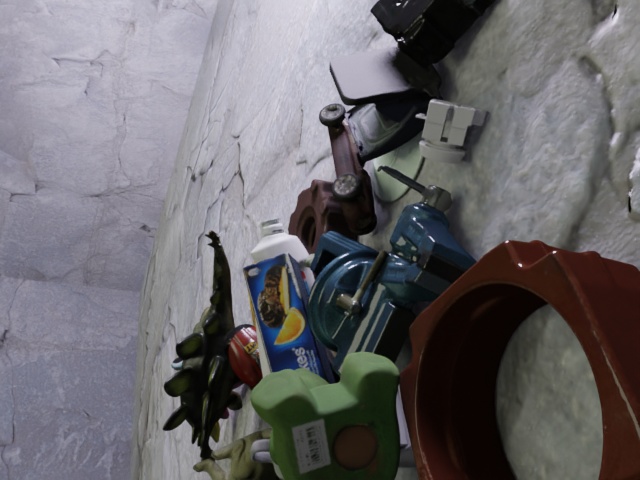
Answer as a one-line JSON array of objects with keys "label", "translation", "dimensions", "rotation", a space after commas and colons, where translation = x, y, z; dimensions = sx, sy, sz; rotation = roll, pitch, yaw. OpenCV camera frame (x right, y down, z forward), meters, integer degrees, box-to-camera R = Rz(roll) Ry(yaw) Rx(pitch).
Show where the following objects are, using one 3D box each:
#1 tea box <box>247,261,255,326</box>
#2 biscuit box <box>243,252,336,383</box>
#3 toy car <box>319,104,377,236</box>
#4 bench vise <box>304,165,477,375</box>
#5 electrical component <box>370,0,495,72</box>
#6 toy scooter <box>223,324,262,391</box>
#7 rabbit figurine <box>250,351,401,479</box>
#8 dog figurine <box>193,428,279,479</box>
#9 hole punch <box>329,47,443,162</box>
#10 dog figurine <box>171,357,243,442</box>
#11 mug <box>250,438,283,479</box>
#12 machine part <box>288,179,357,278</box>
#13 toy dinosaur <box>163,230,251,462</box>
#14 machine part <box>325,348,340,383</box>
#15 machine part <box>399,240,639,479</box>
[{"label": "tea box", "translation": [-0.073, 0.098, 0.911], "dimensions": [0.170, 0.068, 0.098], "rotation": [-109, 35, -50]}, {"label": "biscuit box", "translation": [-0.030, 0.120, 0.621], "dimensions": [0.062, 0.059, 0.202], "rotation": [56, -165, -73]}, {"label": "toy car", "translation": [0.041, -0.099, 0.714], "dimensions": [0.053, 0.089, 0.202], "rotation": [-18, 51, 14]}, {"label": "bench vise", "translation": [0.050, 0.032, 0.594], "dimensions": [0.241, 0.129, 0.223], "rotation": [27, 105, 61]}, {"label": "electrical component", "translation": [0.120, -0.266, 0.588], "dimensions": [0.115, 0.058, 0.134], "rotation": [-46, 38, 23]}, {"label": "toy scooter", "translation": [-0.069, 0.211, 0.802], "dimensions": [0.135, 0.075, 0.183], "rotation": [33, 153, 47]}, {"label": "rabbit figurine", "translation": [0.010, 0.174, 0.494], "dimensions": [0.170, 0.121, 0.159], "rotation": [173, 77, -75]}, {"label": "dog figurine", "translation": [-0.095, 0.409, 0.837], "dimensions": [0.172, 0.121, 0.191], "rotation": [-47, 60, 39]}, {"label": "hole punch", "translation": [0.079, -0.163, 0.630], "dimensions": [0.142, 0.116, 0.092], "rotation": [-102, -1, -50]}, {"label": "dog figurine", "translation": [-0.204, 0.303, 1.092], "dimensions": [0.108, 0.192, 0.219], "rotation": [-76, -22, -62]}, {"label": "mug", "translation": [-0.039, 0.288, 0.724], "dimensions": [0.107, 0.109, 0.081], "rotation": [107, 154, -50]}, {"label": "machine part", "translation": [-0.002, -0.002, 0.802], "dimensions": [0.179, 0.056, 0.179], "rotation": [-172, 90, -68]}, {"label": "toy dinosaur", "translation": [-0.176, 0.193, 0.880], "dimensions": [0.198, 0.105, 0.470], "rotation": [-64, -19, -73]}, {"label": "machine part", "translation": [-0.008, 0.165, 0.658], "dimensions": [0.084, 0.139, 0.039], "rotation": [53, 180, 11]}, {"label": "machine part", "translation": [0.149, 0.118, 0.371], "dimensions": [0.201, 0.087, 0.201], "rotation": [124, 145, -44]}]
